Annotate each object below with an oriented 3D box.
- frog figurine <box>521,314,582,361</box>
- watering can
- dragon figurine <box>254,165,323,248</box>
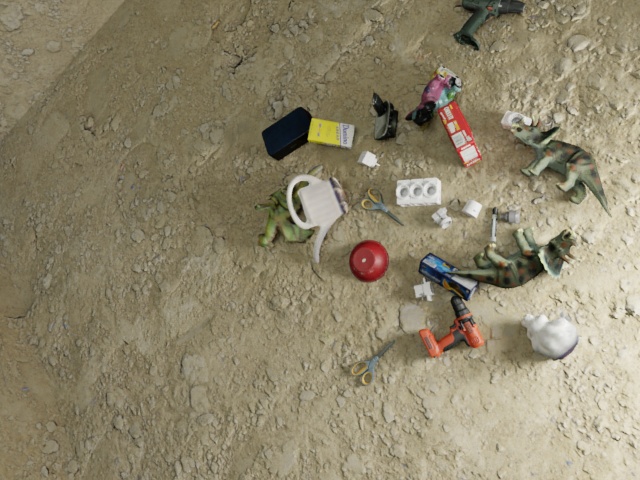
[{"bbox_3d":[0.704,0.286,1.590,0.161,0.124,0.135,44,120,14],"label":"frog figurine"},{"bbox_3d":[0.006,-0.101,2.002,0.224,0.104,0.346,-21,95,1],"label":"watering can"},{"bbox_3d":[-0.107,-0.105,2.090,0.407,0.122,0.243,-32,86,14],"label":"dragon figurine"}]
